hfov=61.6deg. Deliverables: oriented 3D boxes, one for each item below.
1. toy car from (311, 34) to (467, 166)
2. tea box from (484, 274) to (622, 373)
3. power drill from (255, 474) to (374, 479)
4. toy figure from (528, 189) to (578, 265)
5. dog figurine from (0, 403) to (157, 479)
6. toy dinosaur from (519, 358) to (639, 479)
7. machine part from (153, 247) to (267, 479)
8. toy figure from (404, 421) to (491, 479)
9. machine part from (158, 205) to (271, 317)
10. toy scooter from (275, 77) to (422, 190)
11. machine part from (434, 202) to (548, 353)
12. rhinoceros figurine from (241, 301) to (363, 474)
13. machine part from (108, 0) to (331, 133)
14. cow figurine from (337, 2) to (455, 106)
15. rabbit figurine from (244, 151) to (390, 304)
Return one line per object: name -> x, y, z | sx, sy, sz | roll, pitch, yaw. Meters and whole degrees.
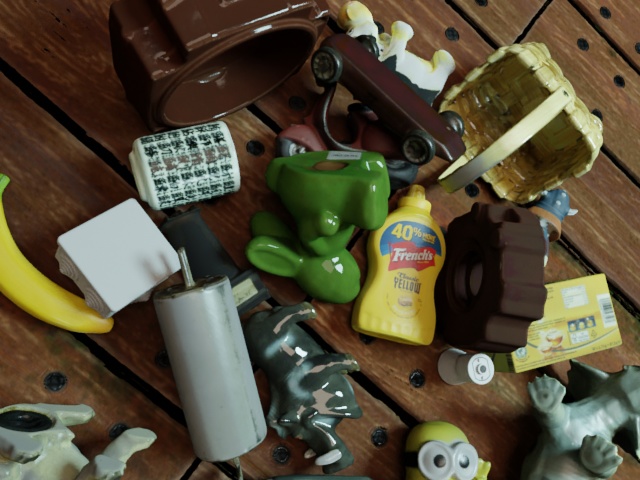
toy car -> 0.076, -0.155, 0.602 | 0.202, 0.053, 0.089 | 45, 44, 8
tea box -> 0.287, 0.104, 0.687 | 0.170, 0.068, 0.098 | -7, 82, -18
power drill -> -0.006, 0.323, 0.507 | 0.232, 0.207, 0.085 | 2, 122, -26
toy figure -> 0.282, -0.009, 0.713 | 0.154, 0.058, 0.064 | -48, 112, -24
dog figurine -> -0.251, 0.257, 0.478 | 0.172, 0.121, 0.190 | 17, 90, 13
toy dinosaur -> 0.279, 0.290, 0.620 | 0.192, 0.131, 0.404 | 31, 87, -49
machine part -> -0.108, 0.125, 0.535 | 0.079, 0.079, 0.243 | -17, 97, -20
toy figure -> 0.126, 0.295, 0.595 | 0.082, 0.089, 0.180 | 6, 87, -31
machine part -> -0.120, 0.027, 0.591 | 0.084, 0.039, 0.139 | -37, 94, -12
toy scooter -> 0.039, -0.136, 0.654 | 0.184, 0.075, 0.135 | 6, 77, -11
machine part -> 0.186, 0.045, 0.615 | 0.056, 0.179, 0.179 | 8, 77, -13
rhinoceros figurine -> -0.016, 0.156, 0.579 | 0.112, 0.073, 0.190 | -31, 90, -22
machine part -> -0.102, -0.198, 0.551 | 0.201, 0.201, 0.087 | -29, 91, -21
cow figurine -> 0.082, -0.225, 0.689 | 0.167, 0.068, 0.098 | 30, 78, -9
rabbit figurine -> -0.001, -0.002, 0.585 | 0.159, 0.121, 0.170 | -1, 115, -1
